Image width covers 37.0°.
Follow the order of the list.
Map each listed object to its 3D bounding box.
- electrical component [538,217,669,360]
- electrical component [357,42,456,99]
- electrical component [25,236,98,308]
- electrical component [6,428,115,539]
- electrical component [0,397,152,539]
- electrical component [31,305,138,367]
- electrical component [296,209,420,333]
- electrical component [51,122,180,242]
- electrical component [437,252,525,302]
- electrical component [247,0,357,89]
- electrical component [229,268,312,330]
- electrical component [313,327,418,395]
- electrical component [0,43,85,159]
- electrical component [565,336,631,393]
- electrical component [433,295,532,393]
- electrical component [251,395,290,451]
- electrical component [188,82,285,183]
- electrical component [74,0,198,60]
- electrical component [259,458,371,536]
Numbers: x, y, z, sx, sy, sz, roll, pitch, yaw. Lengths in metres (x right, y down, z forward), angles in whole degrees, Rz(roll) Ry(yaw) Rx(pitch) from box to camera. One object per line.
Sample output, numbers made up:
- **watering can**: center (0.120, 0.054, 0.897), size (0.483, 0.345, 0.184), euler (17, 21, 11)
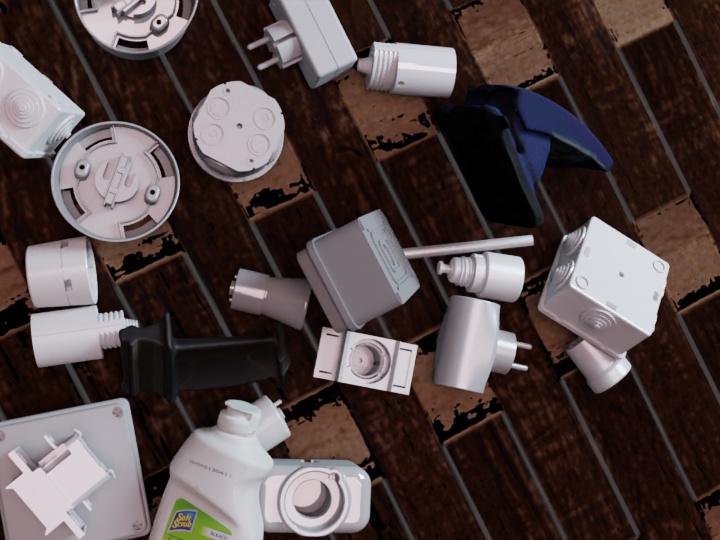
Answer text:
- **electrical component**: center (0.212, 0.014, 0.925), size (0.100, 0.048, 0.099), euler (31, 54, -7)
- **electrical component**: center (0.038, -0.172, 0.923), size (0.081, 0.043, 0.043), euler (3, 86, -10)
- **electrical component**: center (-0.238, 0.003, 0.858), size (0.047, 0.055, 0.055), euler (-7, 88, -7)
- **electrical component**: center (-0.221, 0.156, 0.800), size (0.064, 0.042, 0.081), euler (-39, 95, -12)
- **electrical component**: center (-0.228, 0.163, 0.850), size (0.109, 0.056, 0.108), euler (-10, 89, -11)
- **electrical component**: center (-0.219, 0.051, 0.864), size (0.081, 0.043, 0.043), euler (-8, 88, -11)
- **electrical component**: center (0.000, 0.000, 0.869), size (0.057, 0.113, 0.078), euler (-27, 92, 13)
- **electrical component**: center (-0.195, -0.069, 0.864), size (0.099, 0.064, 0.099), euler (1, 87, -11)
- **electrical component**: center (0.106, 0.004, 0.927), size (0.078, 0.040, 0.040), euler (9, 85, -10)
- **electrical component**: center (-0.057, -0.193, 0.905), size (0.076, 0.047, 0.083), euler (-27, 92, -11)
- **electrical component**: center (-0.076, 0.022, 0.894), size (0.065, 0.044, 0.044), euler (13, 85, -5)
- **electrical component**: center (0.002, 0.075, 0.893), size (0.081, 0.064, 0.042), euler (12, 85, -9)
- **electrical component**: center (-0.269, -0.134, 0.838), size (0.100, 0.099, 0.048), euler (42, 94, -6)
- **electrical component**: center (0.208, 0.078, 0.943), size (0.040, 0.040, 0.046), euler (-39, 89, -10)
- **electrical component**: center (0.108, 0.067, 0.922), size (0.079, 0.044, 0.077), euler (13, 85, -9)
- **electrical component**: center (-0.094, 0.136, 0.884), size (0.078, 0.040, 0.040), euler (-32, 93, -10)
- **electrical component**: center (-0.102, -0.114, 0.890), size (0.080, 0.051, 0.080), euler (1, 87, -10)
- **electrical component**: center (-0.182, -0.222, 0.875), size (0.099, 0.064, 0.099), euler (1, 87, -10)
- **electrical component**: center (-0.041, 0.185, 0.881), size (0.095, 0.059, 0.053), euler (3, 86, -10)
